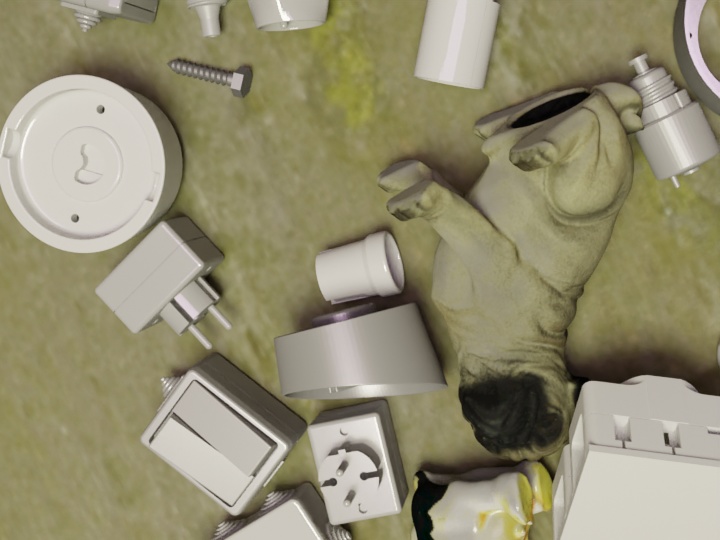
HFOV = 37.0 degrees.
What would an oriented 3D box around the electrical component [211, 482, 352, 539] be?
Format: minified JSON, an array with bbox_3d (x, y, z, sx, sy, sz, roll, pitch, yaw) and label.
[{"bbox_3d":[-0.049,0.198,0.699,0.100,0.048,0.099,-33,90,12],"label":"electrical component"}]

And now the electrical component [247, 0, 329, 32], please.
[{"bbox_3d":[-0.061,-0.185,0.647,0.079,0.044,0.077,-9,96,-29],"label":"electrical component"}]

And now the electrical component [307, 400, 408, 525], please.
[{"bbox_3d":[-0.004,0.124,0.668,0.047,0.077,0.065,-13,94,11],"label":"electrical component"}]

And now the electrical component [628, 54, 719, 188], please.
[{"bbox_3d":[0.180,-0.089,0.631,0.040,0.040,0.078,-26,92,11],"label":"electrical component"}]

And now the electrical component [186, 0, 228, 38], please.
[{"bbox_3d":[-0.097,-0.176,0.670,0.035,0.035,0.061,-6,97,10],"label":"electrical component"}]

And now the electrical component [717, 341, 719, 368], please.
[{"bbox_3d":[0.237,0.054,0.627,0.048,0.062,0.048,1,96,9],"label":"electrical component"}]

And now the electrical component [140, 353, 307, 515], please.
[{"bbox_3d":[-0.093,0.101,0.689,0.096,0.061,0.061,38,101,4],"label":"electrical component"}]

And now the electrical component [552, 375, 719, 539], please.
[{"bbox_3d":[0.211,0.124,0.610,0.186,0.060,0.105,7,132,2],"label":"electrical component"}]

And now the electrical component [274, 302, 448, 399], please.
[{"bbox_3d":[-0.002,0.055,0.652,0.099,0.099,0.064,-15,88,11],"label":"electrical component"}]

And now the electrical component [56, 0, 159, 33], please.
[{"bbox_3d":[-0.151,-0.192,0.664,0.061,0.062,0.096,16,99,7],"label":"electrical component"}]

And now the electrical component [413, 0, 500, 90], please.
[{"bbox_3d":[0.061,-0.152,0.642,0.043,0.043,0.081,12,98,8],"label":"electrical component"}]

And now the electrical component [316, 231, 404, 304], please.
[{"bbox_3d":[0.000,0.000,0.673,0.046,0.040,0.040,-14,94,16],"label":"electrical component"}]

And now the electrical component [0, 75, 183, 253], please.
[{"bbox_3d":[-0.165,-0.067,0.681,0.108,0.060,0.108,1,97,9],"label":"electrical component"}]

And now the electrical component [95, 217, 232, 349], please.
[{"bbox_3d":[-0.115,0.016,0.689,0.066,0.047,0.076,-44,88,11],"label":"electrical component"}]
